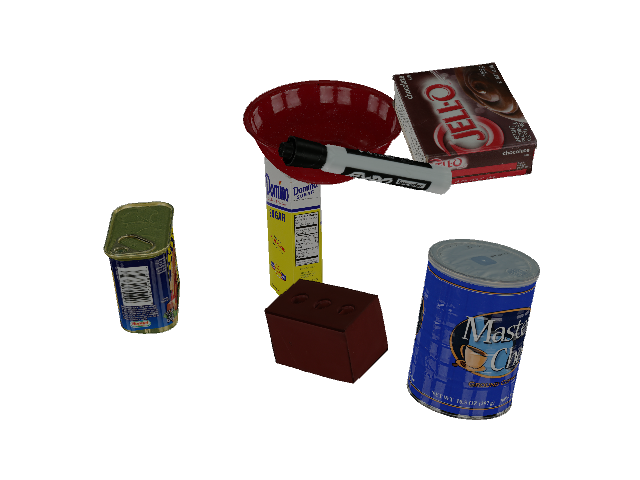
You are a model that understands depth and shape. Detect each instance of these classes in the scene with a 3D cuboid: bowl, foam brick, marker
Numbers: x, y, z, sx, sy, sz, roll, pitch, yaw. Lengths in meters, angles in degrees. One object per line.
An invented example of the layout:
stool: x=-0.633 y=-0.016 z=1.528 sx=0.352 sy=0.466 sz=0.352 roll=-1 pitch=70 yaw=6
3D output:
bowl: x=0.003 y=-0.103 z=1.079 sx=0.162 sy=0.055 sz=0.162 roll=0 pitch=35 yaw=0
foam brick: x=0.005 y=0.070 z=0.836 sx=0.078 sy=0.051 sz=0.052 roll=10 pitch=33 yaw=33
marker: x=0.029 y=-0.047 z=0.674 sx=0.120 sy=0.020 sz=0.020 roll=9 pitch=-4 yaw=-27

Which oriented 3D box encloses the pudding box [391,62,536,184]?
pudding box: x=0.113 y=-0.095 z=0.865 sx=0.090 sy=0.039 sz=0.113 roll=-8 pitch=43 yaw=-8

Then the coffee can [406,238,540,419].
coffee can: x=0.141 y=0.082 z=1.001 sx=0.103 sy=0.140 sz=0.103 roll=6 pitch=20 yaw=-3

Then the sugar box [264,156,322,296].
sugar box: x=-0.033 y=-0.011 z=1.282 sx=0.048 sy=0.176 sz=0.093 roll=-13 pitch=25 yaw=-19

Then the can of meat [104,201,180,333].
can of meat: x=-0.158 y=0.025 z=0.968 sx=0.057 sy=0.084 sz=0.102 roll=-4 pitch=28 yaw=-2
